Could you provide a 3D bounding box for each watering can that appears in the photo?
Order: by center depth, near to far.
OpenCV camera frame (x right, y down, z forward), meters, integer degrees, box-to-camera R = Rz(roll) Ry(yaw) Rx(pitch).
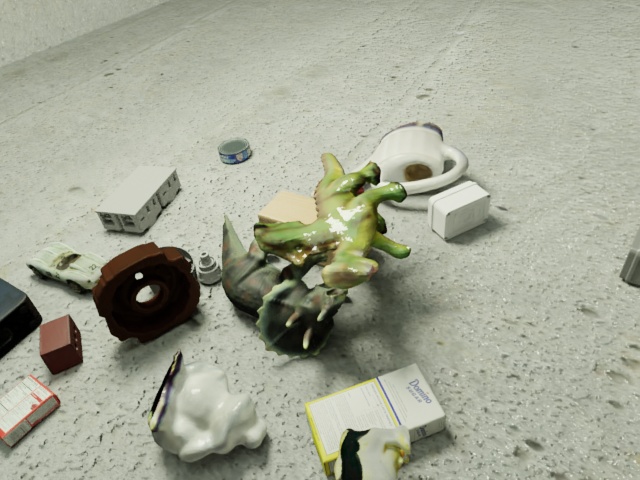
[{"bbox_3d":[0.158,-0.172,1.171,0.347,0.102,0.230,-5,38,19],"label":"watering can"}]

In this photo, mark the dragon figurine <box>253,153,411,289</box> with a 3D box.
[{"bbox_3d":[0.003,-0.044,0.874,0.244,0.119,0.417,-14,34,-21],"label":"dragon figurine"}]

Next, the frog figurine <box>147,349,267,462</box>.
[{"bbox_3d":[-0.157,0.248,0.737,0.159,0.120,0.140,26,28,-15],"label":"frog figurine"}]
